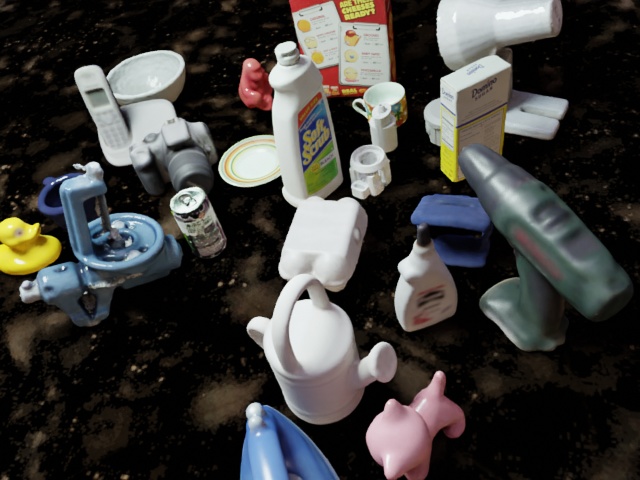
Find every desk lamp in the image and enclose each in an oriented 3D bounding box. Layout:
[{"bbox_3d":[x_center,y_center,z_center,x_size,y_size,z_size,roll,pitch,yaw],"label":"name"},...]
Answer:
[{"bbox_3d":[0.291,-0.287,0.904,0.202,0.214,0.118,17,55,26],"label":"desk lamp"}]

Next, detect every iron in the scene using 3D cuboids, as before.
[{"bbox_3d":[-0.037,0.245,0.551,0.118,0.142,0.257,-21,48,-6],"label":"iron"}]

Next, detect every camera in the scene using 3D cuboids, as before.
[{"bbox_3d":[-0.241,-0.131,0.961,0.143,0.101,0.136,-22,48,-7],"label":"camera"}]

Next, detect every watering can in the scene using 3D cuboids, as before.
[{"bbox_3d":[-0.003,0.114,0.624,0.172,0.194,0.101,-3,48,10],"label":"watering can"}]

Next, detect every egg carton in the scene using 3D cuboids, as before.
[{"bbox_3d":[0.007,0.003,0.807,0.107,0.069,0.150,3,50,16],"label":"egg carton"}]

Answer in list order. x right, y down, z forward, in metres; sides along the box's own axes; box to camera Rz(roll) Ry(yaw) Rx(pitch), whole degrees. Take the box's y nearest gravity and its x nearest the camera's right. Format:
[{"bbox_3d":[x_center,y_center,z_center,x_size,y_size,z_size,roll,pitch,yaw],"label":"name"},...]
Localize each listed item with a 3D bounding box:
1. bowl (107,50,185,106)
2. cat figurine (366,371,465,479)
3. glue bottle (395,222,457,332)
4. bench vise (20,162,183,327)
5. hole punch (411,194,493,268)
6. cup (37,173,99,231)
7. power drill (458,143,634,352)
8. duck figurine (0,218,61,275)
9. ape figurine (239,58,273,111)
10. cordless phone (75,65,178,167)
[{"bbox_3d":[-0.343,-0.310,1.163,0.167,0.075,0.167,-6,48,7],"label":"bowl"},{"bbox_3d":[0.094,0.190,0.587,0.067,0.118,0.128,29,60,32],"label":"cat figurine"},{"bbox_3d":[0.123,0.041,0.675,0.078,0.173,0.037,-23,48,-8],"label":"glue bottle"},{"bbox_3d":[-0.304,0.013,0.765,0.121,0.220,0.208,28,60,32],"label":"bench vise"},{"bbox_3d":[0.180,-0.028,0.780,0.108,0.091,0.101,6,51,18],"label":"hole punch"},{"bbox_3d":[-0.399,-0.051,0.929,0.117,0.095,0.092,28,60,32],"label":"cup"},{"bbox_3d":[0.233,0.023,0.643,0.076,0.209,0.229,-29,49,-13],"label":"power drill"},{"bbox_3d":[-0.477,0.003,0.905,0.104,0.086,0.077,-13,47,1],"label":"duck figurine"},{"bbox_3d":[-0.124,-0.302,1.094,0.076,0.092,0.078,22,57,29],"label":"ape figurine"},{"bbox_3d":[-0.336,-0.228,1.012,0.147,0.185,0.094,-15,47,-1],"label":"cordless phone"}]
